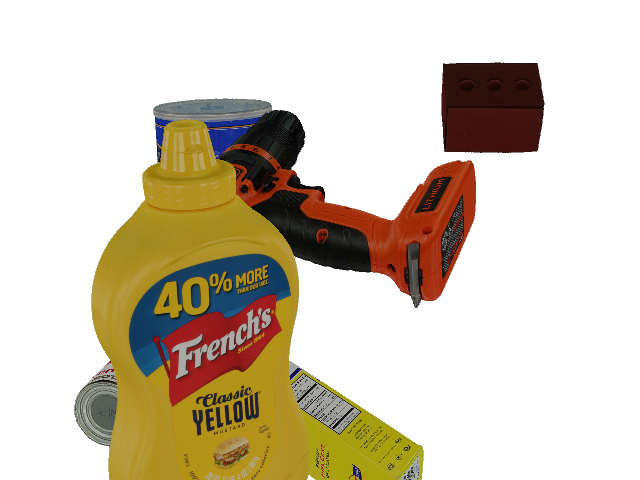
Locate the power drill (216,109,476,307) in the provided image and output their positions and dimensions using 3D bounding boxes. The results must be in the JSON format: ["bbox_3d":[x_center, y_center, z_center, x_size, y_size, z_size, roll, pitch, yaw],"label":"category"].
[{"bbox_3d":[0.007,-0.027,0.731,0.188,0.057,0.184,7,40,21],"label":"power drill"}]

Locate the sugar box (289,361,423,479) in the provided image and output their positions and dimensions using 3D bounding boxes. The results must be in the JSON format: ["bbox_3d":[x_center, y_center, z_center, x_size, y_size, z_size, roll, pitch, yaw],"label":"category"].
[{"bbox_3d":[0.006,0.173,0.935,0.176,0.093,0.048,27,51,26],"label":"sugar box"}]

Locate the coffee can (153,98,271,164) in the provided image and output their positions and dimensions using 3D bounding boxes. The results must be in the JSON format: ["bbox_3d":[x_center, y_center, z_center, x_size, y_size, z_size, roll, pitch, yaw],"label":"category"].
[{"bbox_3d":[-0.092,-0.049,0.941,0.103,0.140,0.103,-1,14,0],"label":"coffee can"}]

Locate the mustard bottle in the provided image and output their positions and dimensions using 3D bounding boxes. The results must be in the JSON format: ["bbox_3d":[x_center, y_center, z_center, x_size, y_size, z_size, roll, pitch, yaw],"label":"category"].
[{"bbox_3d":[-0.055,0.039,0.492,0.096,0.192,0.058,-12,22,-26],"label":"mustard bottle"}]

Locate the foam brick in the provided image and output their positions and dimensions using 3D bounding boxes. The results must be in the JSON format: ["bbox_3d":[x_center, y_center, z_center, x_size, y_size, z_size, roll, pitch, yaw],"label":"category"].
[{"bbox_3d":[0.137,-0.106,0.854,0.078,0.053,0.051,0,-41,3],"label":"foam brick"}]

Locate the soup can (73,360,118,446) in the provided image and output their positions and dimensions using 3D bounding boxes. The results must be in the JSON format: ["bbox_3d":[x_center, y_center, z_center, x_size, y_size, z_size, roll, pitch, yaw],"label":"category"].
[{"bbox_3d":[-0.186,0.146,1.023,0.068,0.068,0.102,0,16,12],"label":"soup can"}]
